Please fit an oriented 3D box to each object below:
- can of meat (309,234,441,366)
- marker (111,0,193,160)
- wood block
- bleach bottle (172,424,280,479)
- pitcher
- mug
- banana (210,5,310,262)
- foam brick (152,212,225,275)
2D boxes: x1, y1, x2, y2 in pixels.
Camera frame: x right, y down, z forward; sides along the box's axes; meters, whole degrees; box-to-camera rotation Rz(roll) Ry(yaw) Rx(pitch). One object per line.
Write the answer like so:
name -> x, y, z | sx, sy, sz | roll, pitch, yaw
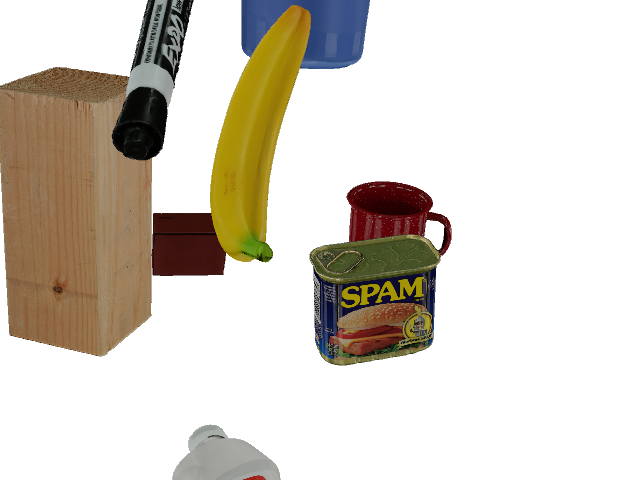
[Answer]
can of meat -> 0.044, 0.049, 0.866 | 0.102, 0.084, 0.057 | -8, 28, -12
marker -> -0.064, -0.074, 0.423 | 0.020, 0.020, 0.121 | 0, 44, 2
wood block -> -0.193, -0.025, 0.854 | 0.091, 0.206, 0.090 | 11, 22, 16
bleach bottle -> -0.057, 0.216, 0.718 | 0.102, 0.068, 0.251 | -12, 33, -13
pitcher -> -0.002, -0.271, 0.900 | 0.145, 0.243, 0.149 | 7, 18, 7
mug -> 0.085, -0.008, 1.165 | 0.117, 0.081, 0.093 | 6, 27, 4
banana -> -0.039, -0.062, 0.692 | 0.070, 0.197, 0.037 | -20, -37, 38
foam brick -> -0.142, 0.004, 1.145 | 0.078, 0.051, 0.053 | 0, 25, -10
